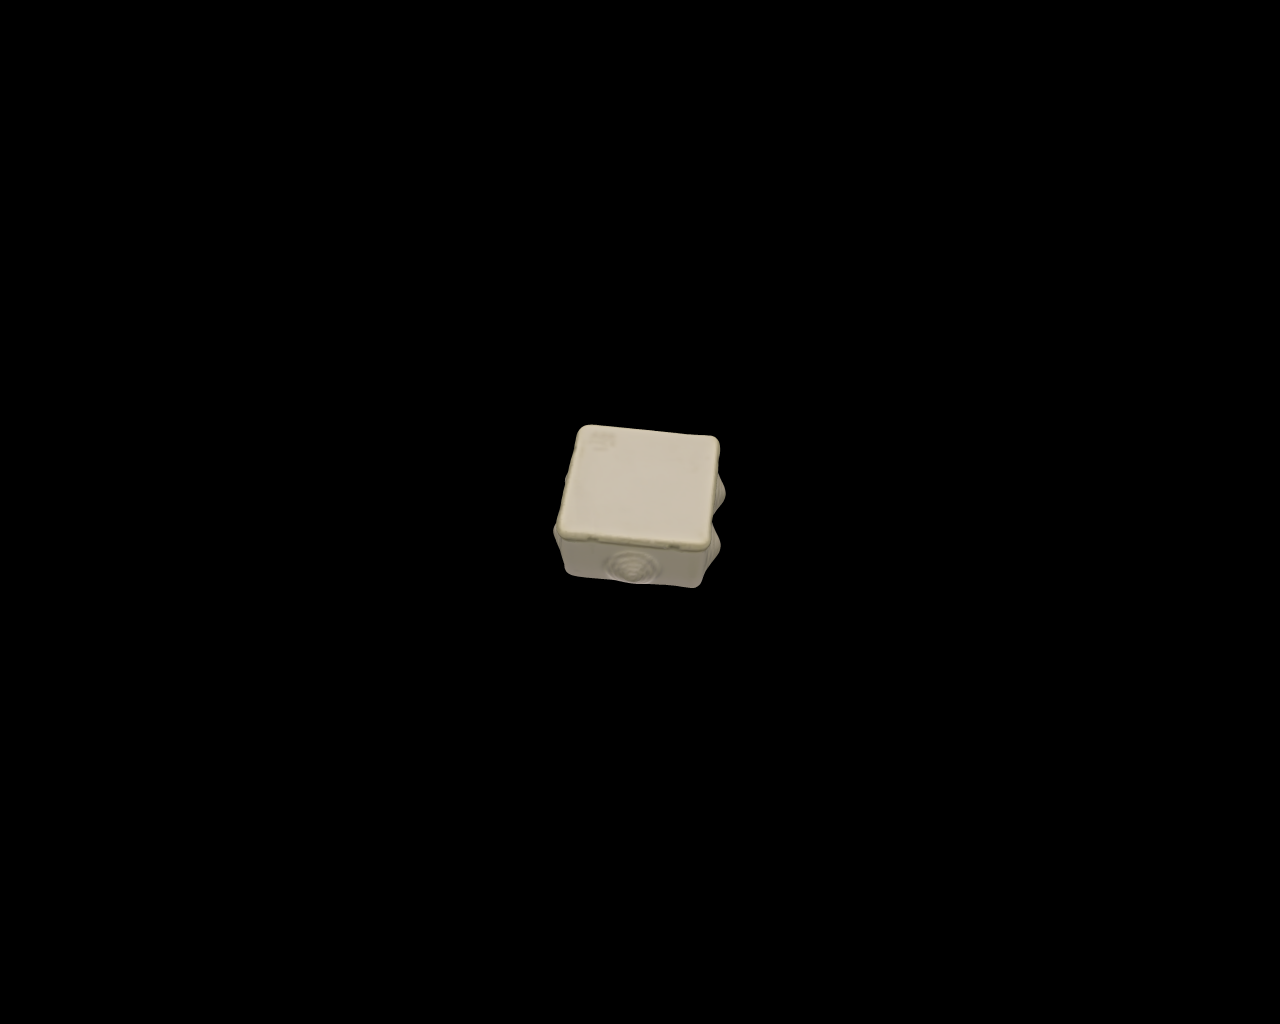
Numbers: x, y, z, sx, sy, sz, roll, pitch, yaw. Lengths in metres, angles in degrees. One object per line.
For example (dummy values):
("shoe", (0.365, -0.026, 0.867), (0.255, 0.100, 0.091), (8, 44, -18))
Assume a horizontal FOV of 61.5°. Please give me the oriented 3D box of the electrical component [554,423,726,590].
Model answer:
("electrical component", (0.001, -0.003, 0.650), (0.100, 0.100, 0.048), (5, -39, 4))
